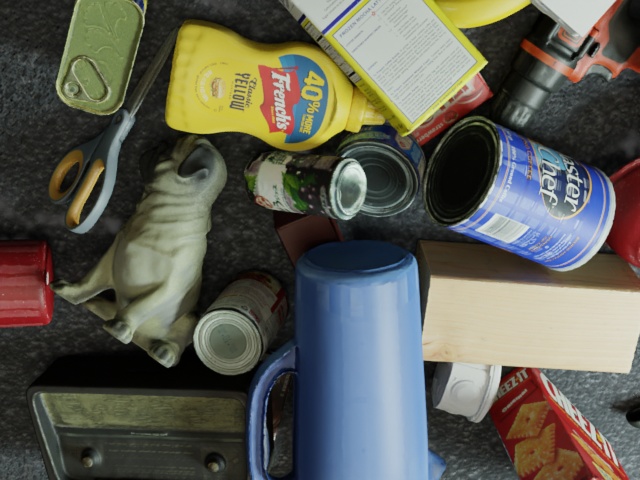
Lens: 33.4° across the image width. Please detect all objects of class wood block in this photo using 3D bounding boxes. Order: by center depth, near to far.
[{"bbox_3d":[0.196,0.063,1.031,0.206,0.090,0.091,4,114,-5],"label":"wood block"}]

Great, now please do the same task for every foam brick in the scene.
[{"bbox_3d":[-0.007,0.001,1.011,0.051,0.053,0.078,-22,113,6],"label":"foam brick"}]

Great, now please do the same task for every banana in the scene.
[{"bbox_3d":[0.168,-0.235,0.923,0.198,0.037,0.069,-27,113,9],"label":"banana"}]

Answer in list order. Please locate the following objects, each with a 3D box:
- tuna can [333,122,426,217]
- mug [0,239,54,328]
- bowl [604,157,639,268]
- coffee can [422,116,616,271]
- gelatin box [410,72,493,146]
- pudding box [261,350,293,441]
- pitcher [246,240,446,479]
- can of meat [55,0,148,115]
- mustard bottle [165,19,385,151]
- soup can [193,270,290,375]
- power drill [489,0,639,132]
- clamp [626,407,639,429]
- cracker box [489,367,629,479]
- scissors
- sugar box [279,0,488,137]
[{"bbox_3d":[0.052,-0.064,0.979,0.086,0.033,0.086,10,129,12],"label":"tuna can"},{"bbox_3d":[-0.294,0.047,1.003,0.081,0.093,0.117,-2,145,-8],"label":"mug"},{"bbox_3d":[0.335,-0.016,0.988,0.162,0.055,0.162,-2,142,-2],"label":"bowl"},{"bbox_3d":[0.178,-0.040,0.958,0.140,0.103,0.103,19,113,-29],"label":"coffee can"},{"bbox_3d":[0.100,-0.137,0.967,0.089,0.030,0.073,-34,113,12],"label":"gelatin box"},{"bbox_3d":[-0.083,0.162,1.087,0.090,0.039,0.113,12,112,-8],"label":"pudding box"},{"bbox_3d":[0.024,0.129,0.965,0.145,0.149,0.243,9,111,33],"label":"pitcher"},{"bbox_3d":[-0.183,-0.168,0.906,0.057,0.084,0.102,15,112,-11],"label":"can of meat"},{"bbox_3d":[-0.036,-0.129,0.942,0.191,0.058,0.096,11,109,-5],"label":"mustard bottle"},{"bbox_3d":[-0.073,0.077,1.007,0.068,0.102,0.068,4,109,11],"label":"soup can"},{"bbox_3d":[0.267,-0.143,0.958,0.187,0.057,0.185,27,109,-15],"label":"power drill"},{"bbox_3d":[0.432,0.150,1.114,0.209,0.036,0.165,19,113,-12],"label":"clamp"},{"bbox_3d":[0.255,0.235,1.045,0.072,0.214,0.164,-40,111,12],"label":"cracker box"},{"bbox_3d":[-0.192,-0.103,0.965,0.016,0.096,0.202,27,81,-46],"label":"scissors"},{"bbox_3d":[0.048,-0.183,0.904,0.093,0.048,0.176,-43,94,-6],"label":"sugar box"}]
